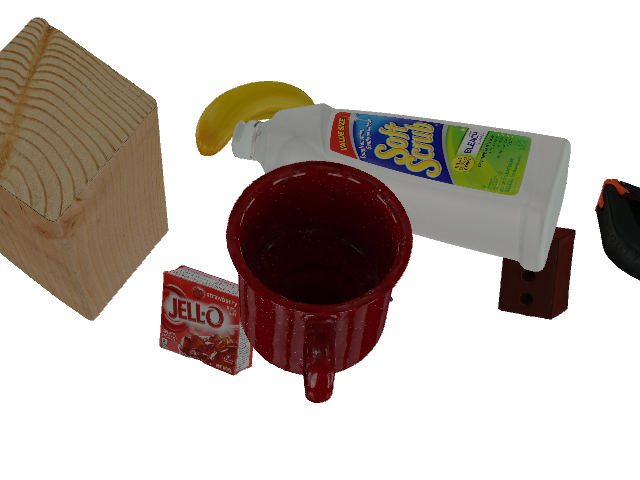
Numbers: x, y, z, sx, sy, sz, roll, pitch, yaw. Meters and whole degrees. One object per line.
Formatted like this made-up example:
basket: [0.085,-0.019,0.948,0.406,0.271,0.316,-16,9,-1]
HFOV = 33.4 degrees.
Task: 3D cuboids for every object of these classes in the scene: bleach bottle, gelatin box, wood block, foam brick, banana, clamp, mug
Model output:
bleach bottle: [0.051,-0.050,0.793,0.251,0.068,0.102,11,47,16]
gelatin box: [-0.100,0.069,0.939,0.089,0.073,0.030,17,21,30]
wood block: [-0.159,-0.034,0.668,0.090,0.090,0.206,36,-19,7]
foam brick: [0.199,0.027,0.980,0.053,0.078,0.051,9,16,28]
banana: [-0.062,-0.123,1.030,0.070,0.037,0.197,42,35,23]
clamp: [0.254,0.017,0.709,0.120,0.039,0.171,-5,45,-25]
mug: [-0.001,0.029,0.556,0.093,0.117,0.081,-2,-34,-5]

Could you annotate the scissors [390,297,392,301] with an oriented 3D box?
scissors: [-0.016,0.077,1.191,0.201,0.016,0.096,5,23,-2]
